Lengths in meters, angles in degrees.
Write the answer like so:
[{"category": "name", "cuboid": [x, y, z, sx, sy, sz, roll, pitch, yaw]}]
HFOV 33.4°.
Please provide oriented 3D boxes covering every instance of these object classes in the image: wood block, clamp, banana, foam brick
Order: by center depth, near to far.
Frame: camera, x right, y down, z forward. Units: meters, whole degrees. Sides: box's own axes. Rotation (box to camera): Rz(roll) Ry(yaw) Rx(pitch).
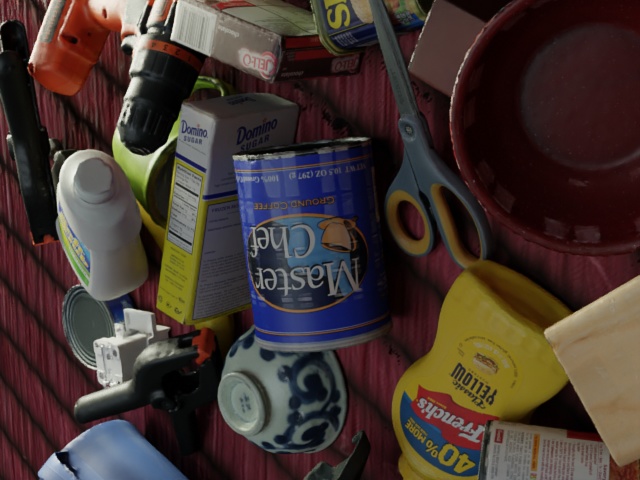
[{"category": "wood block", "cuboid": [0.236, 0.033, 0.564, 0.206, 0.090, 0.090, -39, 73, 43]}, {"category": "foam brick", "cuboid": [0.104, -0.118, 0.657, 0.051, 0.078, 0.053, 39, 125, 31]}, {"category": "banana", "cuboid": [-0.119, 0.025, 0.937, 0.070, 0.037, 0.198, -31, 79, 43]}, {"category": "clamp", "cuboid": [-0.127, 0.137, 0.940, 0.172, 0.120, 0.039, -38, 39, 38]}, {"category": "clamp", "cuboid": [-0.268, -0.092, 0.977, 0.165, 0.036, 0.210, -129, 31, -72]}]

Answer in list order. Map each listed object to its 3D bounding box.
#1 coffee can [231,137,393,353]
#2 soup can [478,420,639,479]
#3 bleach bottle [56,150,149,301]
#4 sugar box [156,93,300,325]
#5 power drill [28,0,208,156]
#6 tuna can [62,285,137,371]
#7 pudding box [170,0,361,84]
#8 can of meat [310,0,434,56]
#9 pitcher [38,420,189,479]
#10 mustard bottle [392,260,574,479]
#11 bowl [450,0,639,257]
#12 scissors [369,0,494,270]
[{"category": "coffee can", "cuboid": [-0.005, 0.001, 0.775, 0.103, 0.102, 0.140, 1, 102, 43]}, {"category": "soup can", "cuboid": [0.151, 0.151, 0.664, 0.102, 0.068, 0.068, 5, 107, 13]}, {"category": "bleach bottle", "cuboid": [-0.183, -0.021, 0.881, 0.102, 0.068, 0.251, 63, 166, 9]}, {"category": "sugar box", "cuboid": [-0.074, -0.025, 0.841, 0.048, 0.093, 0.176, 26, 117, 36]}, {"category": "power drill", "cuboid": [-0.160, -0.157, 0.869, 0.188, 0.057, 0.184, 8, 74, 43]}, {"category": "tuna can", "cuboid": [-0.214, 0.082, 1.044, 0.086, 0.033, 0.086, 13, 110, 41]}, {"category": "pudding box", "cuboid": [-0.038, -0.148, 0.776, 0.114, 0.089, 0.039, 31, 119, 35]}, {"category": "can of meat", "cuboid": [0.039, -0.184, 0.717, 0.084, 0.057, 0.102, -9, 95, 42]}, {"category": "pitcher", "cuboid": [-0.144, 0.278, 0.959, 0.243, 0.148, 0.145, 32, 122, 30]}, {"category": "mustard bottle", "cuboid": [0.101, 0.112, 0.735, 0.096, 0.058, 0.192, 36, 125, 16]}, {"category": "bowl", "cuboid": [0.157, -0.075, 0.608, 0.162, 0.055, 0.162, 4, 112, 11]}, {"category": "scissors", "cuboid": [0.055, -0.066, 0.729, 0.096, 0.016, 0.202, -18, 103, 53]}]
